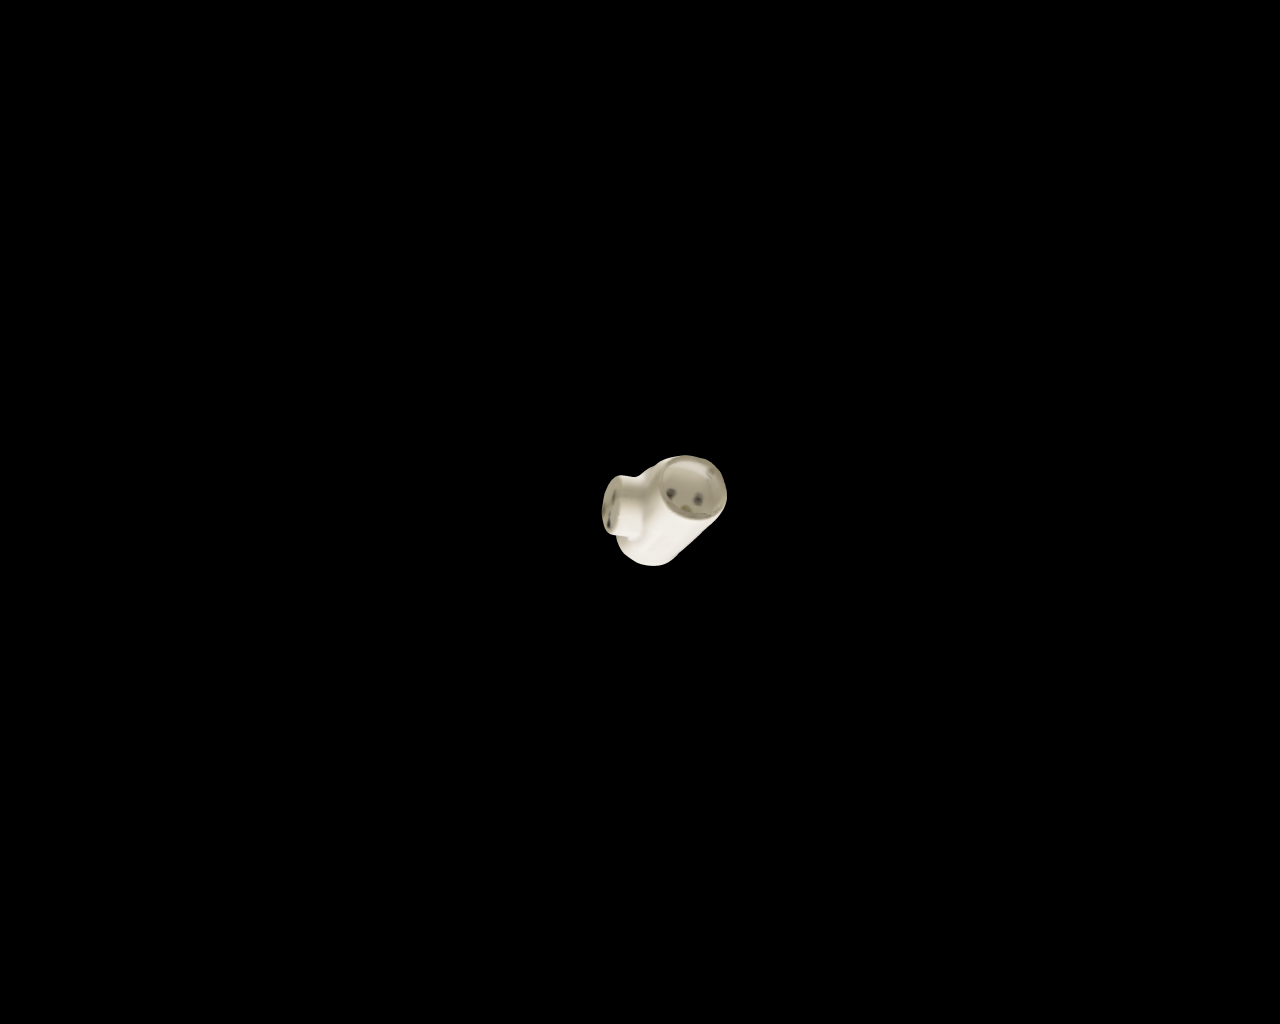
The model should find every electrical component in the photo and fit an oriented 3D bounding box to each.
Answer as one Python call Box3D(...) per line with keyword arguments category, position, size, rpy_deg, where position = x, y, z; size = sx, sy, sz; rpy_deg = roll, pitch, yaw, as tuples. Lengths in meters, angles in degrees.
Box3D(category="electrical component", position=(0.001, -0.003, 0.650), size=(0.079, 0.043, 0.077), rpy_deg=(8, -26, -18))
